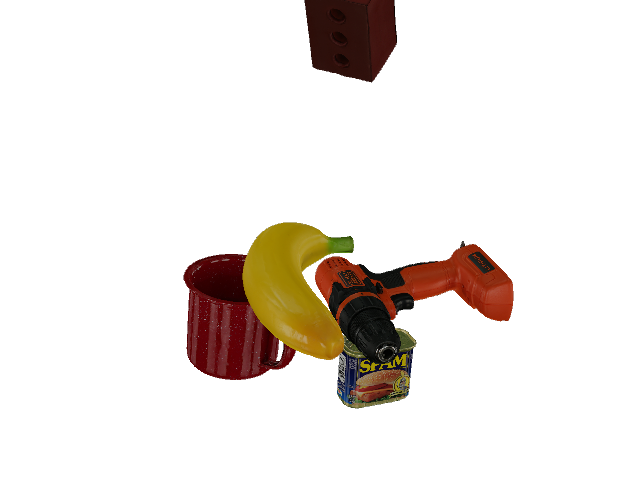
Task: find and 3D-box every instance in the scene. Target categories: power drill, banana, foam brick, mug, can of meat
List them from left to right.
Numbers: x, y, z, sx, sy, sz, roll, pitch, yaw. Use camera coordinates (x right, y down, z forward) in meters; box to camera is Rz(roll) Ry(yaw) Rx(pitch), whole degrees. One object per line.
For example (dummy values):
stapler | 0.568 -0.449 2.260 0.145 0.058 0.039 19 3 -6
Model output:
mug | -0.066 0.072 0.930 0.117 0.081 0.093 24 31 33
banana | -0.016 0.023 0.675 0.069 0.037 0.197 0 19 4
foam brick | 0.024 -0.167 0.799 0.053 0.051 0.078 16 -34 19
can of meat | 0.073 0.170 1.422 0.102 0.084 0.057 -6 25 -21
power drill | 0.102 0.062 1.118 0.187 0.057 0.184 -6 28 -16
